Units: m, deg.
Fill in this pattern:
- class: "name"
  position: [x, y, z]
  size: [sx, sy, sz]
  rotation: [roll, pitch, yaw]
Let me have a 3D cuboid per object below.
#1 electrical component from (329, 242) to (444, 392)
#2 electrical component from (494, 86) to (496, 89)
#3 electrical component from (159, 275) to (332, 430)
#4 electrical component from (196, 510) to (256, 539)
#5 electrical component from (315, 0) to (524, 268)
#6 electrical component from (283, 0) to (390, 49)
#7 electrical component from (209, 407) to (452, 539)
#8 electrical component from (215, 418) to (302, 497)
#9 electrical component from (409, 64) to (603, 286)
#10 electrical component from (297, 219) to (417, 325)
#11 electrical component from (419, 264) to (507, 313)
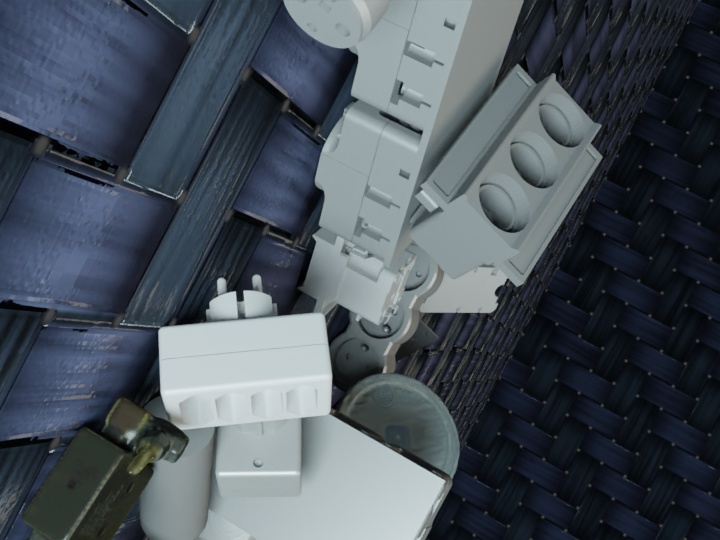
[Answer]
- class: "electrical component"
  position: [0.024, 0.039, 0.900]
  size: [0.138, 0.052, 0.074]
  rotation: [-62, 167, 2]
- class: "electrical component"
  position: [0.138, -0.130, 0.964]
  size: [0.047, 0.083, 0.075]
  rotation: [-65, -155, 11]
- class: "electrical component"
  position: [-0.060, 0.036, 0.557]
  size: [0.047, 0.083, 0.075]
  rotation: [95, -11, -59]
- class: "electrical component"
  position: [-0.079, 0.164, 0.773]
  size: [0.099, 0.048, 0.099]
  rotation: [-57, 166, -16]
- class: "electrical component"
  position: [0.036, -0.109, 0.632]
  size: [0.105, 0.060, 0.186]
  rotation: [-48, 161, -46]
- class: "electrical component"
  position: [-0.003, -0.132, 0.478]
  size: [0.055, 0.045, 0.045]
  rotation: [-56, 165, -24]
- class: "electrical component"
  position: [-0.028, 0.135, 0.683]
  size: [0.089, 0.150, 0.062]
  rotation: [-61, 165, -4]
- class: "electrical component"
  position: [-0.057, 0.077, 0.609]
  size: [0.075, 0.047, 0.083]
  rotation: [94, -5, -59]
- class: "electrical component"
  position: [0.084, -0.053, 0.633]
  size: [0.063, 0.078, 0.121]
  rotation: [-32, -164, 52]
- class: "electrical component"
  position: [0.000, 0.000, 0.710]
  size: [0.042, 0.064, 0.081]
  rotation: [-47, 160, -52]
- class: "electrical component"
  position: [0.083, 0.003, 0.978]
  size: [0.089, 0.055, 0.050]
  rotation: [2, 122, -35]
